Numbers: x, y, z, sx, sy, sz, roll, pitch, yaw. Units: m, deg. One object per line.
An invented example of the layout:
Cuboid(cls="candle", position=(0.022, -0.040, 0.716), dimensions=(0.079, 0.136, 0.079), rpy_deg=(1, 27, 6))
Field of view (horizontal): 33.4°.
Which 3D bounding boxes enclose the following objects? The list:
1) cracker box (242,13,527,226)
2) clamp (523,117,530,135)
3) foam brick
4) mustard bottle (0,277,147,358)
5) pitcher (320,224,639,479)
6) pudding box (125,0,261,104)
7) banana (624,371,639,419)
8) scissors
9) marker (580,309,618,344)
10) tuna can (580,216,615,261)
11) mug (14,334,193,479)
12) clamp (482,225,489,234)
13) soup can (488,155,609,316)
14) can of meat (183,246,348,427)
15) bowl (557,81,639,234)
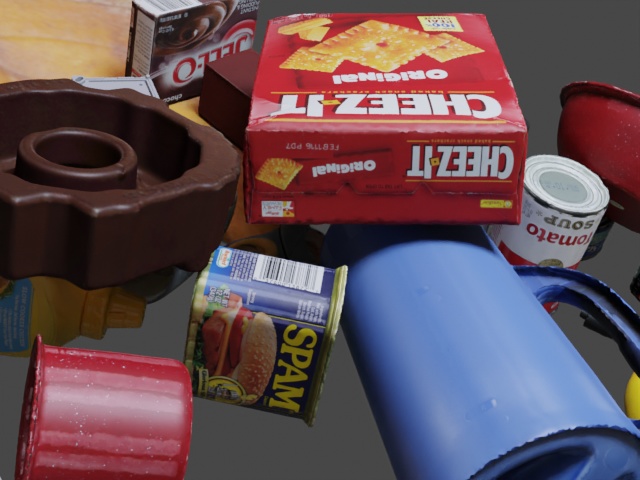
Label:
Cuboid(cls="cracker box", position=(0.039, -0.088, 0.702), dimensions=(0.164, 0.072, 0.213), rpy_deg=(0, 28, 2))
Cuboid(cls="clamp", position=(0.091, -0.131, 0.950), dimensions=(0.171, 0.039, 0.120), rpy_deg=(1, 39, -17))
Cuboid(cls="foam brick", position=(-0.054, -0.110, 0.867), dimensions=(0.052, 0.051, 0.078), rpy_deg=(-24, 53, -38))
Cuboid(cls="mustard bottle", position=(-0.197, 0.024, 0.622), dimensions=(0.191, 0.096, 0.058), rpy_deg=(12, 38, -4))
Cuboid(cls="pitcher", position=(0.093, 0.069, 0.639), dimensions=(0.149, 0.145, 0.243), rpy_deg=(13, 33, -29))
Cuboid(cls="pudding box", position=(-0.105, -0.165, 0.885), dimensions=(0.113, 0.090, 0.039), rpy_deg=(-22, 50, -37))
Cuboid(cls="banana", position=(0.237, 0.136, 0.655), dimensions=(0.069, 0.037, 0.198), rpy_deg=(-10, 26, -20))
Cuboid(cls="scissors", position=(-0.005, 0.001, 0.778), dimensions=(0.096, 0.016, 0.201), rpy_deg=(32, 42, 17))
Cuboid(cls="marker", position=(0.241, 0.081, 0.762), dimensions=(0.121, 0.020, 0.020), rpy_deg=(30, 41, 17))
Cuboid(cls="tuna can", position=(0.194, -0.024, 0.860), dimensions=(0.086, 0.034, 0.086), rpy_deg=(10, 39, -8))
Cuboid(cls="mug", position=(-0.115, 0.112, 0.561), dimensions=(0.081, 0.093, 0.117), rpy_deg=(8, 70, -17))
Cuboid(cls="clamp", position=(0.068, -0.067, 0.814), dimensions=(0.164, 0.036, 0.210), rpy_deg=(2, 52, -16))
Cuboid(cls="soup can", position=(0.158, -0.002, 0.766), dimensions=(0.068, 0.102, 0.068), rpy_deg=(10, 39, -8))
Cuboid(cls="can of meat", position=(-0.035, 0.056, 0.635), dimensions=(0.084, 0.102, 0.057), rpy_deg=(12, 37, -1))
Cuboid(cls="bowl", position=(0.234, -0.048, 0.791), dimensions=(0.162, 0.162, 0.055), rpy_deg=(33, 85, 21))
